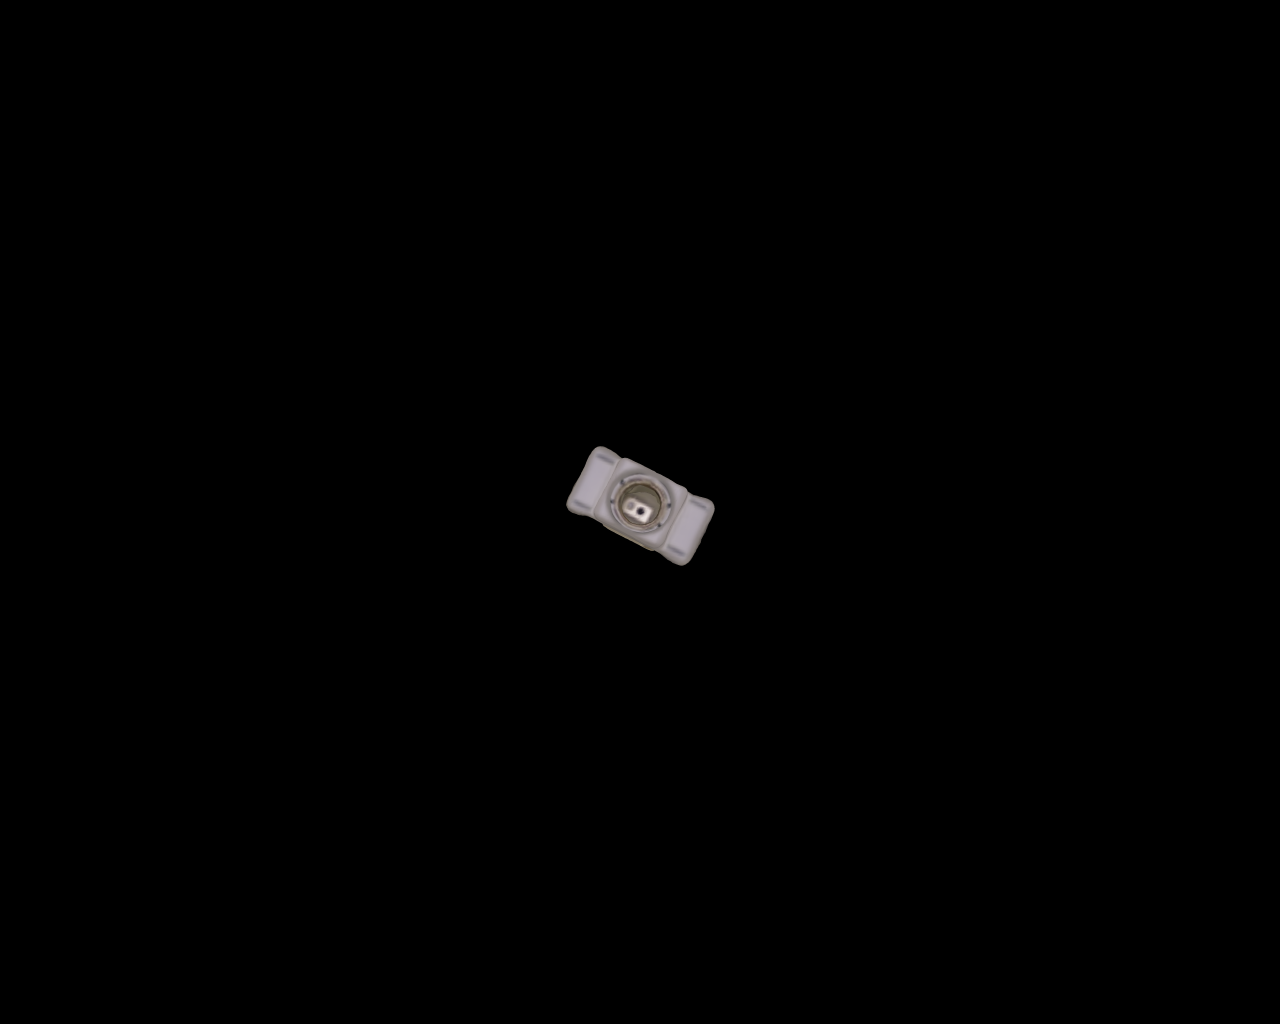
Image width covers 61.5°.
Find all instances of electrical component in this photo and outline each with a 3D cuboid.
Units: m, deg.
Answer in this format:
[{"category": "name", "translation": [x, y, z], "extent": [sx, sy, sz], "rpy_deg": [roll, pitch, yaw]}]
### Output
[{"category": "electrical component", "translation": [0.001, -0.003, 0.650], "extent": [0.081, 0.042, 0.063], "rpy_deg": [28, -7, 4]}]
